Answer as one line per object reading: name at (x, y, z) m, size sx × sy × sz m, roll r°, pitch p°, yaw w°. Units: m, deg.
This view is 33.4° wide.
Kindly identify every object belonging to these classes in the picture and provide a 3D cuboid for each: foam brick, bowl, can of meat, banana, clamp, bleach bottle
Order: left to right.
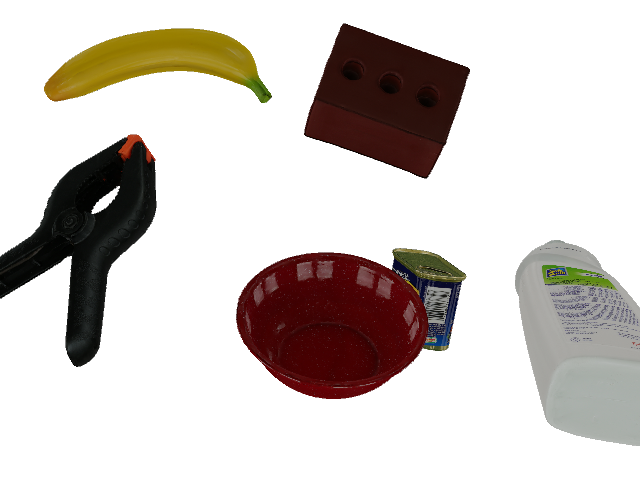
clamp at (-0.174, 0.000, 0.729) m, size 0.120 × 0.171 × 0.039 m, roll 12°, pitch -31°, yaw 17°
banana at (-0.142, -0.156, 0.942) m, size 0.197 × 0.069 × 0.037 m, roll -1°, pitch -34°, yaw -4°
bowl at (0.009, 0.082, 0.909) m, size 0.162 × 0.055 × 0.162 m, roll 2°, pitch 40°, yaw -2°
foam brick at (0.037, -0.078, 0.606) m, size 0.078 × 0.053 × 0.051 m, roll 19°, pitch -19°, yaw 2°
can of meat at (0.109, 0.063, 1.151) m, size 0.057 × 0.084 × 0.102 m, roll 6°, pitch 14°, yaw -19°
bleach bottle at (0.210, 0.062, 0.839) m, size 0.102 × 0.068 × 0.250 m, roll 8°, pitch 23°, yaw 1°
